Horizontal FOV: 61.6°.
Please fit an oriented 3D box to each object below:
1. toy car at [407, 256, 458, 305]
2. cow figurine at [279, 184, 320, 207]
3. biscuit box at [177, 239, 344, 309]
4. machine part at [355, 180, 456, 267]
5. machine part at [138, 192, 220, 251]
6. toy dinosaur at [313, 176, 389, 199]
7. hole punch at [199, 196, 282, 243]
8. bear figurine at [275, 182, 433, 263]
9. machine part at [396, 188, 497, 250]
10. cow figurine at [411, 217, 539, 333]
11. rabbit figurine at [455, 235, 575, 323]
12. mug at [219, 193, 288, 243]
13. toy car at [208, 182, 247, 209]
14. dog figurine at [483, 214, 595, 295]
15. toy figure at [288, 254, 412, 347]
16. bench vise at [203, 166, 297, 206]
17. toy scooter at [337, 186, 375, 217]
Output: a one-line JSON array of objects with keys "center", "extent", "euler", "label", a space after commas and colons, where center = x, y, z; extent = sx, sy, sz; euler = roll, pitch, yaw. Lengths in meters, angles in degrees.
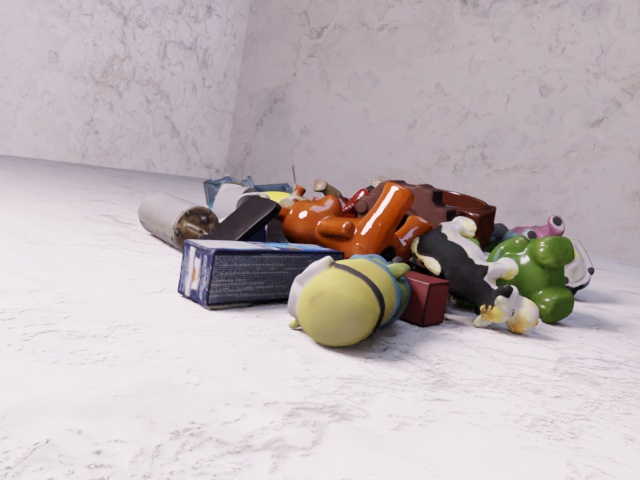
[{"center": [0.126, 0.052, 0.781], "extent": [0.073, 0.056, 0.202], "euler": [14, 7, -20], "label": "toy car"}, {"center": [-0.053, -0.040, 1.066], "extent": [0.085, 0.127, 0.195], "euler": [33, -7, 9], "label": "cow figurine"}, {"center": [-0.059, 0.036, 0.616], "extent": [0.059, 0.062, 0.202], "euler": [15, 8, 43], "label": "biscuit box"}, {"center": [0.138, -0.016, 0.896], "extent": [0.180, 0.179, 0.056], "euler": [13, 11, 27], "label": "machine part"}, {"center": [-0.229, -0.030, 0.862], "extent": [0.079, 0.079, 0.243], "euler": [5, 7, -37], "label": "machine part"}, {"center": [0.139, -0.065, 1.264], "extent": [0.472, 0.105, 0.198], "euler": [6, -17, 12], "label": "toy dinosaur"}, {"center": [-0.093, 0.011, 0.719], "extent": [0.116, 0.092, 0.142], "euler": [-37, 26, -13], "label": "hole punch"}, {"center": [0.036, -0.023, 0.742], "extent": [0.196, 0.132, 0.120], "euler": [30, -13, 45], "label": "bear figurine"}, {"center": [0.213, -0.042, 1.001], "extent": [0.201, 0.087, 0.201], "euler": [17, 19, 27], "label": "machine part"}, {"center": [0.191, 0.049, 0.665], "extent": [0.098, 0.068, 0.167], "euler": [-11, 52, -39], "label": "cow figurine"}, {"center": [0.255, 0.045, 0.782], "extent": [0.170, 0.121, 0.159], "euler": [-7, 18, -15], "label": "rabbit figurine"}, {"center": [-0.115, -0.019, 0.849], "extent": [0.107, 0.109, 0.081], "euler": [-2, 8, 20], "label": "mug"}, {"center": [-0.200, -0.080, 1.211], "extent": [0.109, 0.102, 0.161], "euler": [9, 5, 2], "label": "toy car"}, {"center": [0.416, 0.040, 1.089], "extent": [0.108, 0.191, 0.219], "euler": [-31, -6, -19], "label": "dog figurine"}, {"center": [0.042, 0.055, 0.538], "extent": [0.089, 0.082, 0.180], "euler": [11, 4, 33], "label": "toy figure"}, {"center": [-0.176, -0.119, 1.407], "extent": [0.241, 0.128, 0.224], "euler": [-10, 19, -13], "label": "bench vise"}, {"center": [0.032, -0.031, 1.044], "extent": [0.135, 0.183, 0.075], "euler": [-26, 72, -41], "label": "toy scooter"}]
